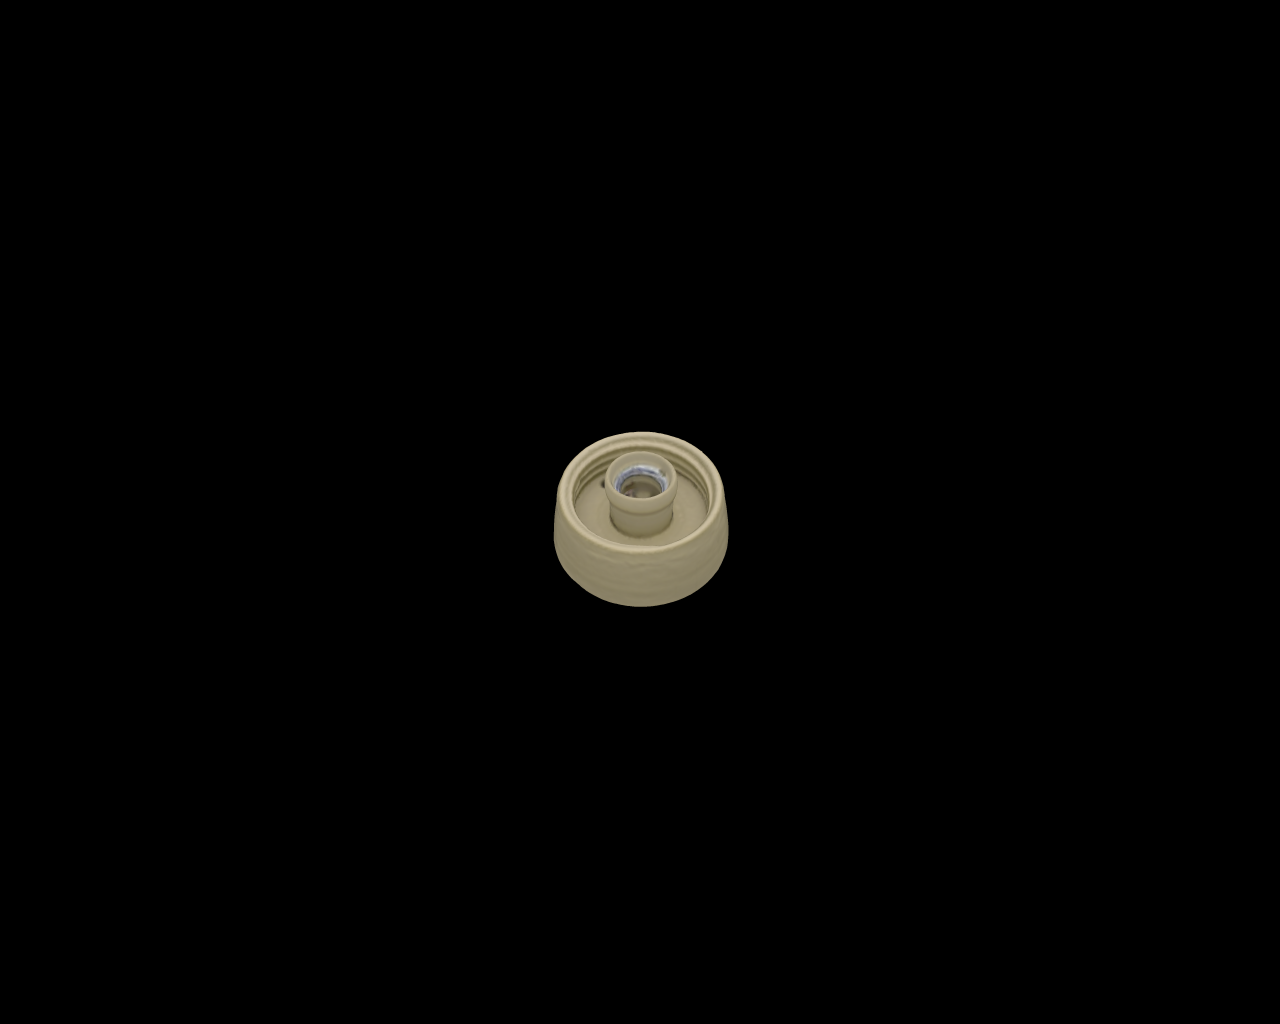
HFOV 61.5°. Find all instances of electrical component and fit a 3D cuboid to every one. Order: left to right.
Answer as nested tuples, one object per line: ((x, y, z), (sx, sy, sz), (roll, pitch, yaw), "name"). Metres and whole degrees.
((0.001, -0.003, 0.650), (0.108, 0.108, 0.060), (0, -41, 0), "electrical component")
